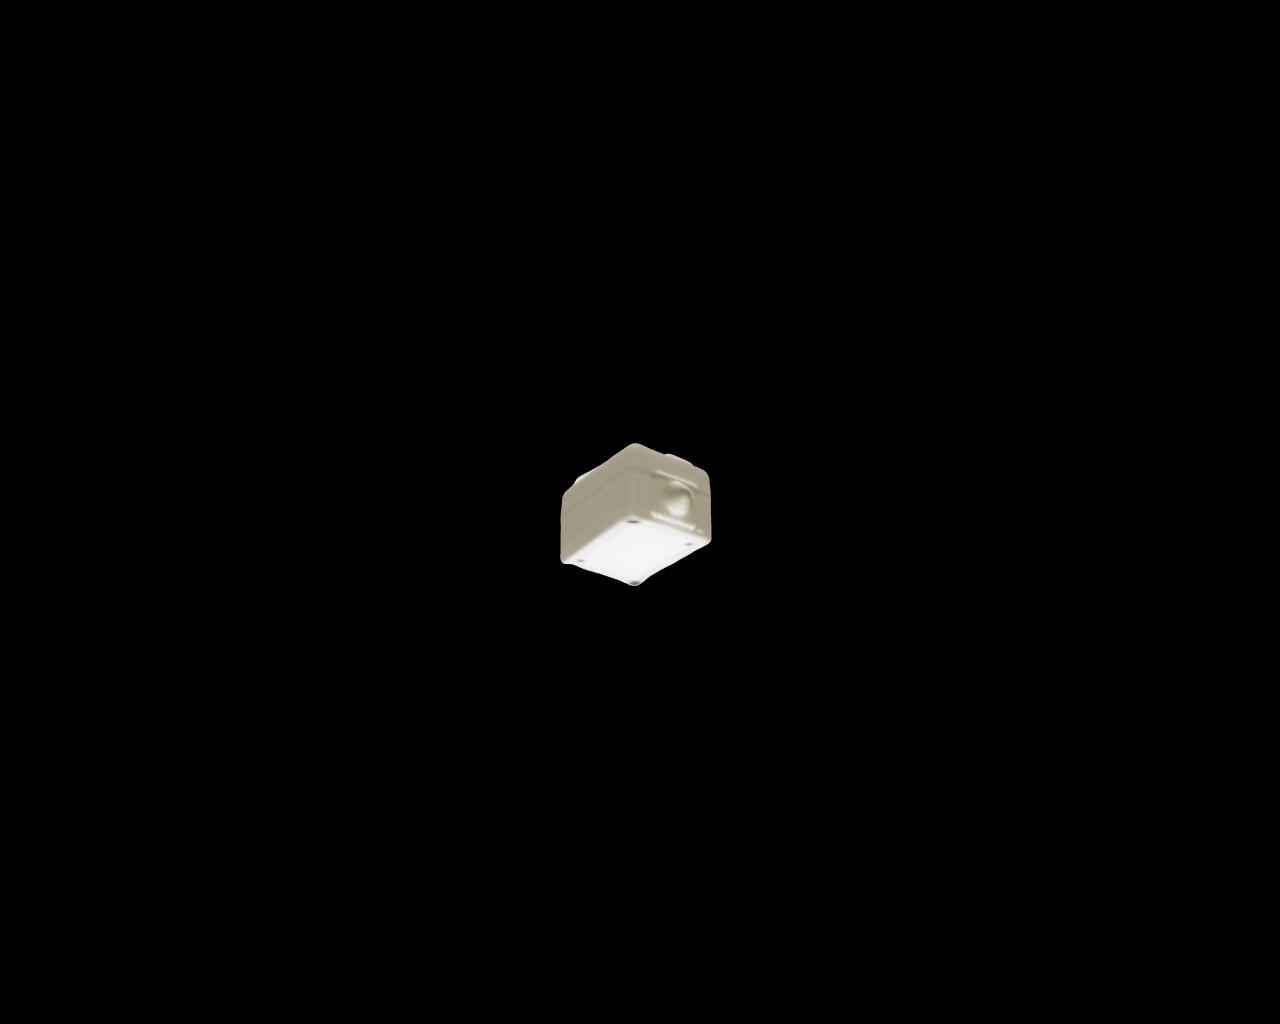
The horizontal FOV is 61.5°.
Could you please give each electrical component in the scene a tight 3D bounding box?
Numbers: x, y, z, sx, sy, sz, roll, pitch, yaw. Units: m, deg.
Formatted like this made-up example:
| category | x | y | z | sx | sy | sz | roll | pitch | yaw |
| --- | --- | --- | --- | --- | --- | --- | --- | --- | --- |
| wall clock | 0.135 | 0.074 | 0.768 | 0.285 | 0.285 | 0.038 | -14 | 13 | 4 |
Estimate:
| category | x | y | z | sx | sy | sz | roll | pitch | yaw |
| --- | --- | --- | --- | --- | --- | --- | --- | --- | --- |
| electrical component | 0.001 | -0.003 | 0.650 | 0.062 | 0.061 | 0.096 | 19 | -34 | -31 |
